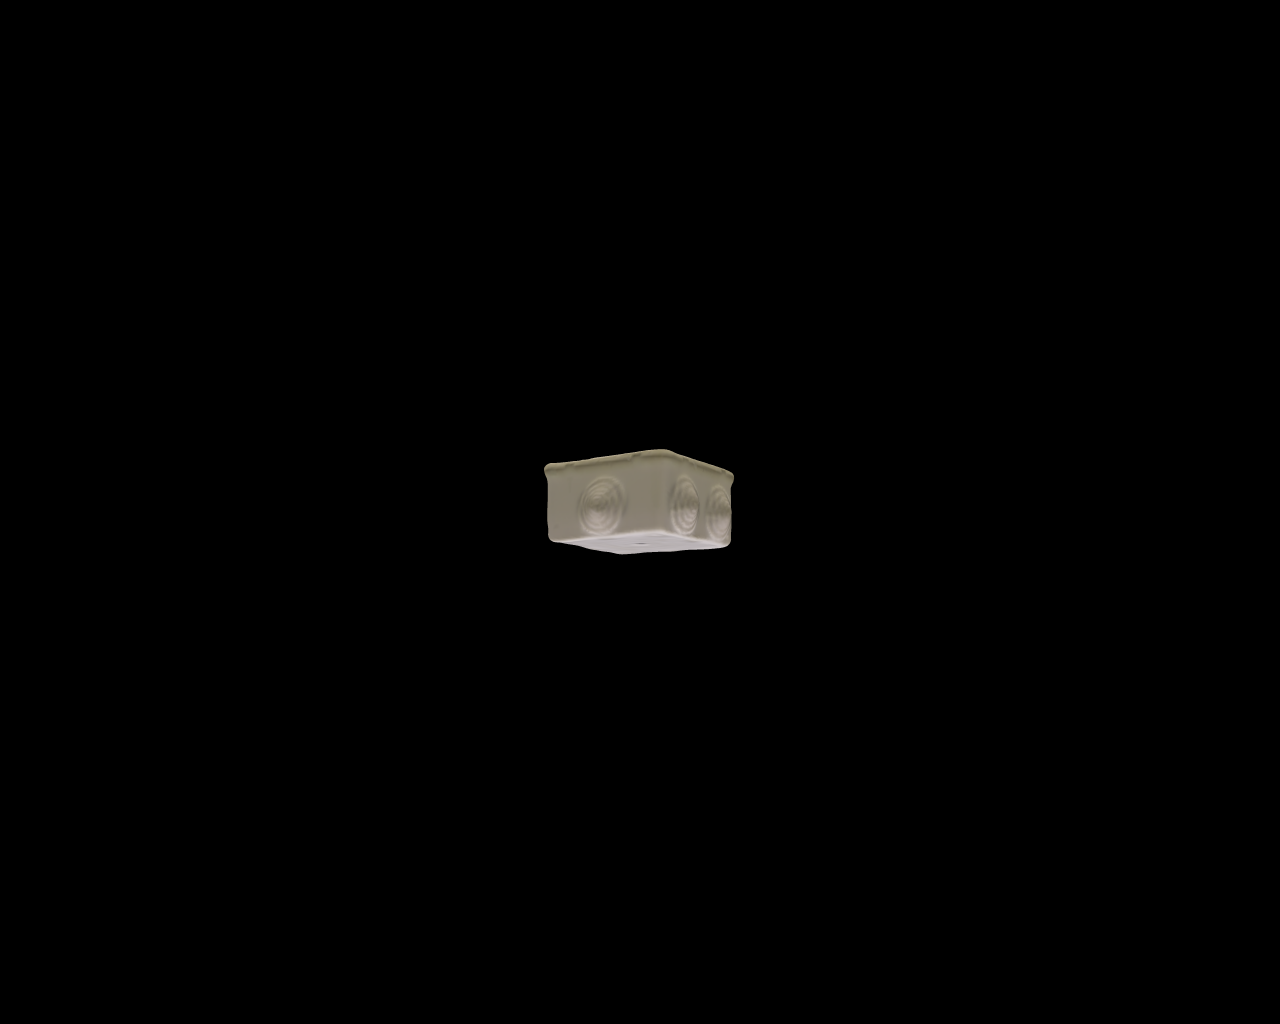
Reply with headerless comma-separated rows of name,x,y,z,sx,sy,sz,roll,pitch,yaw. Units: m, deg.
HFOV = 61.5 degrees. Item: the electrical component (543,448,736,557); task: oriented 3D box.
electrical component,0.001,-0.003,0.650,0.099,0.048,0.100,-6,-11,31
